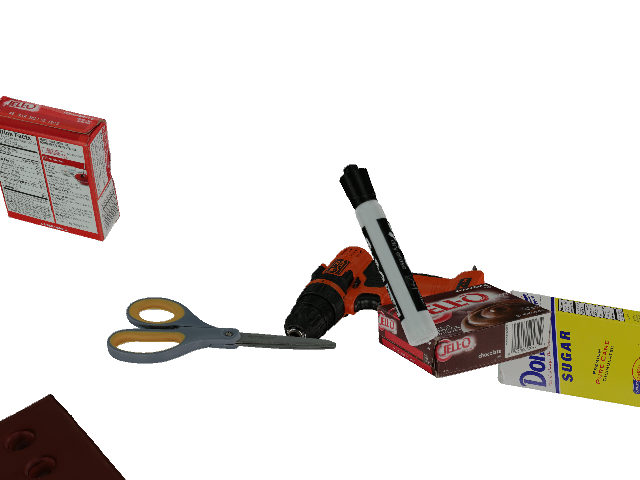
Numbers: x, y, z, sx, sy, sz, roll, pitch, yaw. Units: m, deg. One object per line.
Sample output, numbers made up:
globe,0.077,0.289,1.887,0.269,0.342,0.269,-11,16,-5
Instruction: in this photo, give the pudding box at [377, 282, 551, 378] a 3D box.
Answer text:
pudding box,0.116,0.071,0.867,0.113,0.039,0.090,-8,17,-26

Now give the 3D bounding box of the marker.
marker,0.040,0.007,0.656,0.020,0.121,0.020,-20,-19,-7

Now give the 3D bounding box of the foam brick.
foam brick,-0.126,0.122,0.501,0.052,0.051,0.078,-29,43,-28

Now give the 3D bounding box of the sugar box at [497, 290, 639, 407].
sugar box,0.273,0.112,1.080,0.176,0.093,0.048,7,21,6

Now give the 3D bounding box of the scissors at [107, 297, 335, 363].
scissors,-0.094,0.079,0.978,0.201,0.016,0.096,-5,33,-11

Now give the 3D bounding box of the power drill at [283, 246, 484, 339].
power drill,0.071,0.068,1.143,0.188,0.057,0.184,9,30,21

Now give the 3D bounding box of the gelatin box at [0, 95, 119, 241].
gelatin box,-0.174,-0.047,0.701,0.073,0.089,0.030,13,46,12
